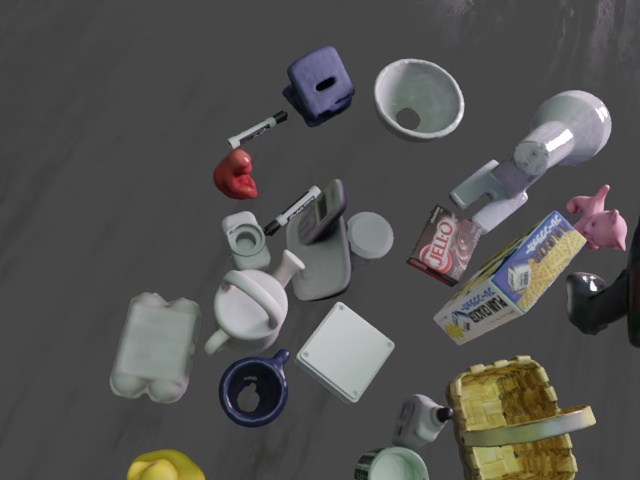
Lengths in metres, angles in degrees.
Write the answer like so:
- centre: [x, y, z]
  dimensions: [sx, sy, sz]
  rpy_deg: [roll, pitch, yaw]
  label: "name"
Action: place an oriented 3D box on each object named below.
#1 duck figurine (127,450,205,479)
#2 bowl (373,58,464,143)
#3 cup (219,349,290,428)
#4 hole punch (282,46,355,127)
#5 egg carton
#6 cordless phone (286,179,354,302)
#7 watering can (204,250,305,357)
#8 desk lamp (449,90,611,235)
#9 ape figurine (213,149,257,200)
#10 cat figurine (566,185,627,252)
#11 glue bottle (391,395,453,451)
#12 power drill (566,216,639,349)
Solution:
- centre: [-0.200, 0.310, 0.737]
  dimensions: [0.104, 0.086, 0.077]
  rpy_deg: [19, 66, -3]
  label: "duck figurine"
- centre: [0.168, -0.238, 1.031]
  dimensions: [0.167, 0.074, 0.167]
  rpy_deg: [4, 68, -9]
  label: "bowl"
- centre: [-0.086, 0.204, 0.796]
  dimensions: [0.091, 0.095, 0.118]
  rpy_deg: [38, 67, 5]
  label: "cup"
- centre: [0.003, -0.269, 1.003]
  dimensions: [0.109, 0.091, 0.101]
  rpy_deg: [-34, 78, -21]
  label: "hole punch"
- centre: [-0.227, 0.151, 0.804]
  dimensions: [0.107, 0.069, 0.150]
  rpy_deg: [10, 67, -7]
  label: "egg carton"
- centre: [0.008, 0.003, 0.845]
  dimensions: [0.094, 0.185, 0.147]
  rpy_deg: [-6, 70, -13]
  label: "cordless phone"
- centre: [-0.092, 0.086, 0.788]
  dimensions: [0.101, 0.194, 0.173]
  rpy_deg: [21, 66, -2]
  label: "watering can"
- centre: [0.350, -0.130, 0.949]
  dimensions: [0.203, 0.213, 0.118]
  rpy_deg: [-37, 79, -21]
  label: "desk lamp"
- centre: [-0.131, -0.111, 0.913]
  dimensions: [0.076, 0.092, 0.078]
  rpy_deg: [14, 67, -5]
  label: "ape figurine"
- centre: [0.485, -0.034, 0.990]
  dimensions: [0.067, 0.117, 0.128]
  rpy_deg: [12, 67, -6]
  label: "cat figurine"
- centre: [0.145, 0.246, 0.782]
  dimensions: [0.037, 0.173, 0.078]
  rpy_deg: [24, 66, -1]
  label: "glue bottle"
- centre: [0.478, 0.065, 0.900]
  dimensions: [0.075, 0.208, 0.229]
  rpy_deg: [9, 67, -7]
  label: "power drill"
